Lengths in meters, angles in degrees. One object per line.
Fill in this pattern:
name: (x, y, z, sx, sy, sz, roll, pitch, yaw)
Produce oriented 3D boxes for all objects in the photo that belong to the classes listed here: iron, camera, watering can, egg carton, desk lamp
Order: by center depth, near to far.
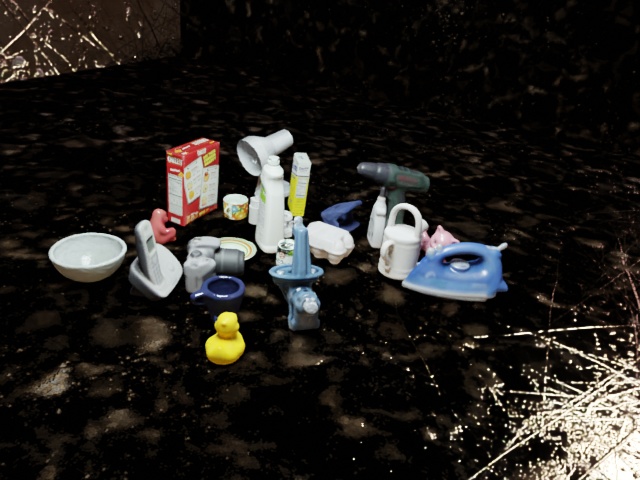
camera: (-0.249, 0.052, 1.368, 0.137, 0.101, 0.143, 3, 27, -7)
iron: (0.342, 0.064, 1.433, 0.258, 0.141, 0.118, 3, 27, -6)
watering can: (0.216, -0.007, 1.483, 0.100, 0.194, 0.173, 15, 28, 16)
egg carton: (0.014, 0.006, 1.551, 0.150, 0.069, 0.107, 19, 30, 23)
desk lamp: (-0.161, -0.242, 1.834, 0.204, 0.214, 0.117, -20, 37, -41)

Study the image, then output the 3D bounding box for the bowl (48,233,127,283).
bowl: (-0.536, 0.051, 1.334, 0.167, 0.075, 0.167, 5, 27, -2)

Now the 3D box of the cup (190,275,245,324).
cup: (-0.218, 0.138, 1.214, 0.118, 0.095, 0.091, -12, 32, -32)

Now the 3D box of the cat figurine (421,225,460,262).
cat figurine: (0.316, 0.007, 1.564, 0.067, 0.118, 0.127, -12, 32, -31)

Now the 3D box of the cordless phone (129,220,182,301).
cordless phone: (-0.372, 0.029, 1.292, 0.094, 0.185, 0.147, 7, 27, 2)

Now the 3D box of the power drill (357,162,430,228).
power drill: (0.208, -0.129, 1.704, 0.230, 0.208, 0.075, -2, 28, -16)

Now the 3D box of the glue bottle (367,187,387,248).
glue bottle: (0.166, -0.068, 1.615, 0.037, 0.173, 0.078, 2, 27, -8)

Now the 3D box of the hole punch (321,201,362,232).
hole punch: (0.061, -0.079, 1.701, 0.100, 0.091, 0.109, 21, 31, 26)

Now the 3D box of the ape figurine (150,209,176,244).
ape figurine: (-0.422, -0.039, 1.515, 0.076, 0.092, 0.077, -16, 35, -37)

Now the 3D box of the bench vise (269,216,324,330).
bench vise: (-0.031, 0.072, 1.247, 0.122, 0.220, 0.206, -12, 33, -32)

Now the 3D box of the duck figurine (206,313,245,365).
duck figurine: (-0.187, 0.188, 1.135, 0.077, 0.086, 0.104, 8, 27, 4)
